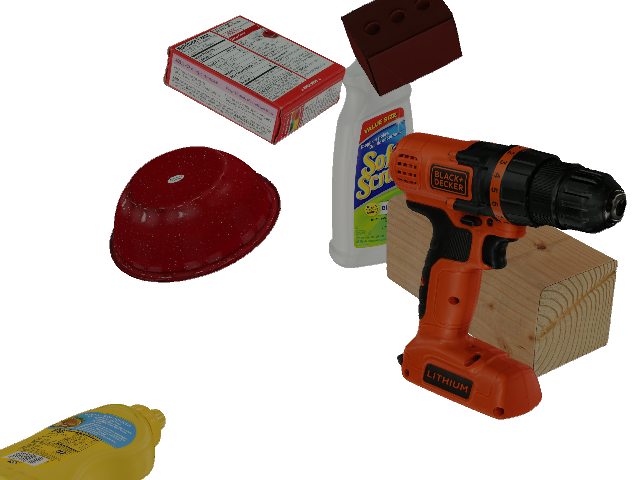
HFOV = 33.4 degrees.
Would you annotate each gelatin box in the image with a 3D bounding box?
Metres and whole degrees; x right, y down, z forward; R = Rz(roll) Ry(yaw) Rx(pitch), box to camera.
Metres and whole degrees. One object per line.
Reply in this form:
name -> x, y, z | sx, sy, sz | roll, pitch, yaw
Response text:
gelatin box -> -0.041, -0.102, 0.667 | 0.089, 0.030, 0.073 | 29, 40, 19

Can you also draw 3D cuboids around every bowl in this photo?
bowl -> -0.120, -0.035, 0.948 | 0.162, 0.055, 0.162 | -11, 38, 9

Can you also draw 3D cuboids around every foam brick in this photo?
foam brick -> 0.066, -0.163, 0.853 | 0.078, 0.053, 0.051 | -27, -35, 0

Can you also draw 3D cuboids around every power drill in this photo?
power drill -> 0.122, 0.024, 0.744 | 0.057, 0.188, 0.185 | -11, 21, -40

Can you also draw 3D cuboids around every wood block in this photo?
wood block -> 0.157, 0.026, 0.971 | 0.090, 0.090, 0.206 | -18, 33, -28

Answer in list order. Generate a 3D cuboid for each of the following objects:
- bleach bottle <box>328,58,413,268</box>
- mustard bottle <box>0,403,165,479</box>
bleach bottle -> 0.053, -0.099, 1.181 | 0.102, 0.251, 0.068 | -10, 24, -13
mustard bottle -> -0.190, 0.175, 0.853 | 0.096, 0.058, 0.191 | 5, 15, 30
